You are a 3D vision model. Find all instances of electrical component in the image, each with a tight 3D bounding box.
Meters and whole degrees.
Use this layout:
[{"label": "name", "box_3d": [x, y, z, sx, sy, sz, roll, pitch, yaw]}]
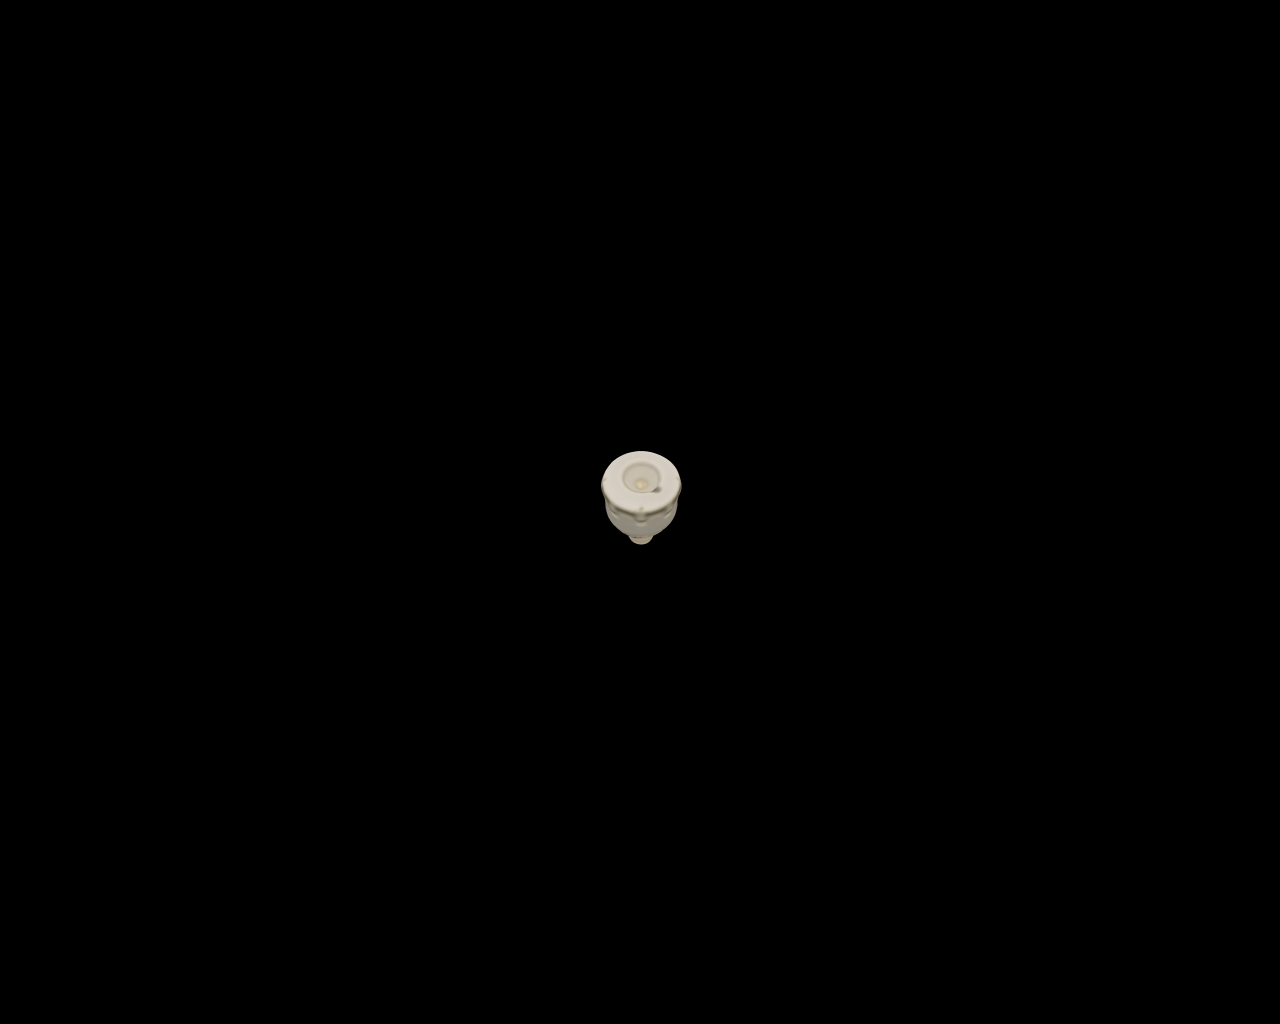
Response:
[{"label": "electrical component", "box_3d": [0.001, -0.003, 0.650, 0.048, 0.048, 0.062, 0, -37, 0]}]
